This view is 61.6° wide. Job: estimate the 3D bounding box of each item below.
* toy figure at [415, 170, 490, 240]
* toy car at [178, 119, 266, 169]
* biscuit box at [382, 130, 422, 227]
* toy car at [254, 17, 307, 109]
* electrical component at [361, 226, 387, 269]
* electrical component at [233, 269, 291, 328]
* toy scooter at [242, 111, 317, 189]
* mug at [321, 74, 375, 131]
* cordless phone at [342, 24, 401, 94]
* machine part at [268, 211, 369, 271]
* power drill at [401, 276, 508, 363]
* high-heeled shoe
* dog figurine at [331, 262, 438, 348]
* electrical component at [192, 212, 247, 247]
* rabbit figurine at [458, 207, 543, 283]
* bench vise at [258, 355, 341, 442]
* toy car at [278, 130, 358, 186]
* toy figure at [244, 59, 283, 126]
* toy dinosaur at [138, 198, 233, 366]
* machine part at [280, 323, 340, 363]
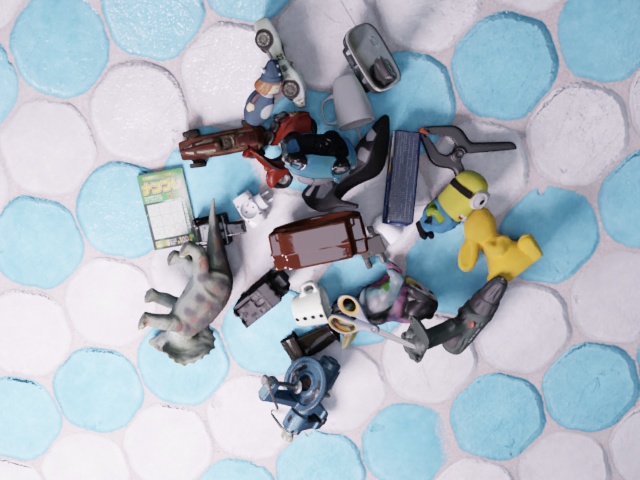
[{"bbox_3d":[0.284,-0.075,1.167,0.180,0.082,0.089,-39,95,30],"label":"toy figure"},{"bbox_3d":[-0.216,-0.214,1.193,0.202,0.053,0.089,-9,102,2],"label":"toy car"},{"bbox_3d":[0.177,-0.132,1.169,0.063,0.059,0.202,6,88,0],"label":"biscuit box"},{"bbox_3d":[-0.081,-0.375,1.148,0.056,0.073,0.201,-28,97,7],"label":"toy car"},{"bbox_3d":[0.115,0.016,1.234,0.063,0.021,0.094,-22,99,6],"label":"electrical component"},{"bbox_3d":[-0.127,0.123,1.215,0.134,0.115,0.058,-40,101,8],"label":"electrical component"},{"bbox_3d":[-0.092,-0.203,1.155,0.135,0.075,0.183,16,107,-38],"label":"toy scooter"},{"bbox_3d":[0.055,-0.296,1.160,0.110,0.081,0.107,-14,88,12],"label":"mug"},{"bbox_3d":[0.103,-0.370,1.087,0.089,0.184,0.146,-30,98,11],"label":"cordless phone"},{"bbox_3d":[-0.002,-0.003,1.144,0.202,0.201,0.087,-13,97,5],"label":"machine part"},{"bbox_3d":[0.284,0.175,1.160,0.207,0.086,0.231,-18,142,-30],"label":"power drill"},{"bbox_3d":[0.058,-0.172,1.196,0.145,0.086,0.248,18,81,30],"label":"high-heeled shoe"},{"bbox_3d":[0.136,0.166,1.220,0.191,0.108,0.219,37,103,-7],"label":"dog figurine"},{"bbox_3d":[-0.225,-0.025,1.226,0.119,0.048,0.074,-13,100,4],"label":"electrical component"},{"bbox_3d":[0.380,0.012,1.193,0.162,0.122,0.173,-38,82,17],"label":"rabbit figurine"},{"bbox_3d":[-0.061,0.350,1.208,0.223,0.129,0.240,-50,139,9],"label":"bench vise"},{"bbox_3d":[-0.009,-0.161,1.121,0.162,0.109,0.102,-3,142,-19],"label":"toy car"},{"bbox_3d":[-0.113,-0.304,1.112,0.058,0.064,0.154,26,138,-11],"label":"toy figure"},{"bbox_3d":[-0.270,0.121,1.201,0.192,0.131,0.404,30,102,-28],"label":"toy dinosaur"},{"bbox_3d":[-0.020,0.240,1.270,0.139,0.039,0.084,-25,93,7],"label":"machine part"}]
